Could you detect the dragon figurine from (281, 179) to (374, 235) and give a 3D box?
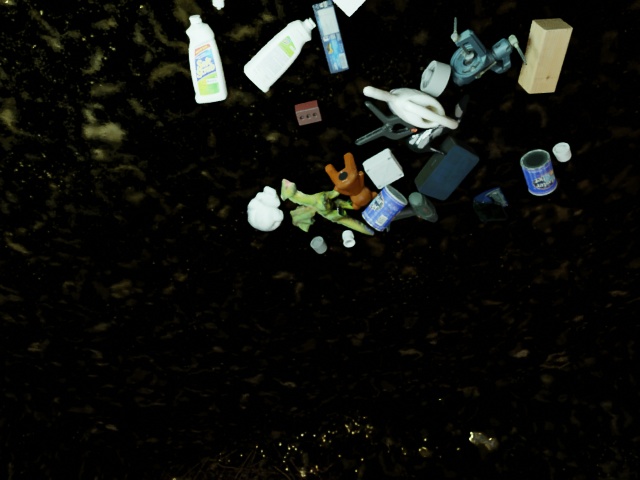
[{"bbox_3d":[0.006,-0.099,1.971,0.240,0.125,0.404,-20,131,34],"label":"dragon figurine"}]

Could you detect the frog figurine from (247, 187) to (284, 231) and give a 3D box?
[{"bbox_3d":[-0.194,-0.112,1.903,0.137,0.125,0.156,32,135,-7],"label":"frog figurine"}]

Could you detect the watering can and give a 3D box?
[{"bbox_3d":[0.270,-0.428,1.616,0.346,0.228,0.102,17,109,-19],"label":"watering can"}]
